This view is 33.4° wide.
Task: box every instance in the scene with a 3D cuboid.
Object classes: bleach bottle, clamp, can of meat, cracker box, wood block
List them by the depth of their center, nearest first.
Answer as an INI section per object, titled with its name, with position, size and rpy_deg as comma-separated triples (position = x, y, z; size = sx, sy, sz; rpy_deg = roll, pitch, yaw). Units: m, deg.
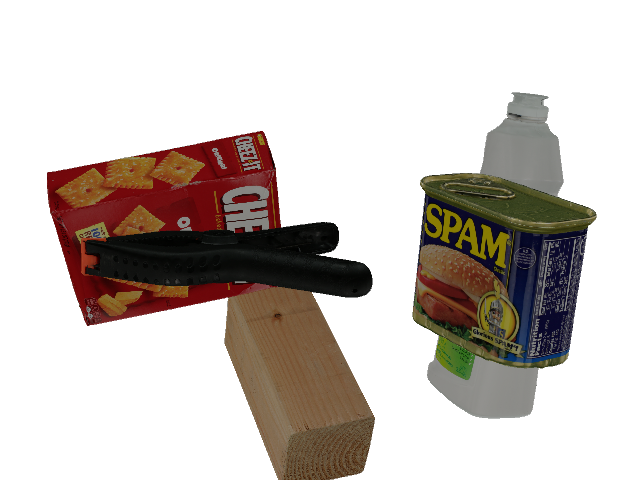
[can of meat]
position = 0.097, 0.015, 0.592
size = 0.057, 0.084, 0.102
rpy_deg = -7, 20, -33
[clamp]
position = -0.068, 0.014, 0.782
size = 0.209, 0.036, 0.165
rpy_deg = -1, 11, -14
[bleach bottle]
position = 0.144, 0.008, 0.849
size = 0.068, 0.251, 0.103
rpy_deg = 2, 14, -19
[cracker box]
position = -0.147, -0.008, 1.058
size = 0.213, 0.164, 0.072
rpy_deg = -11, 45, -8
[wood block]
position = -0.027, 0.144, 1.112
size = 0.090, 0.090, 0.206
rpy_deg = -8, 42, -19
